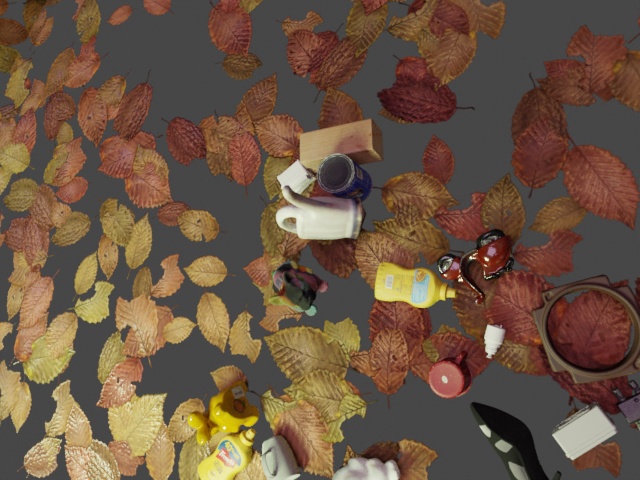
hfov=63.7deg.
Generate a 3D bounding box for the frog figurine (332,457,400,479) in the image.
[{"bbox_3d":[0.108,0.571,1.182,0.157,0.121,0.140,-30,49,29],"label":"frog figurine"}]

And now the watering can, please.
[{"bbox_3d":[0.004,-0.063,1.261,0.224,0.343,0.105,0,77,-3],"label":"watering can"}]
